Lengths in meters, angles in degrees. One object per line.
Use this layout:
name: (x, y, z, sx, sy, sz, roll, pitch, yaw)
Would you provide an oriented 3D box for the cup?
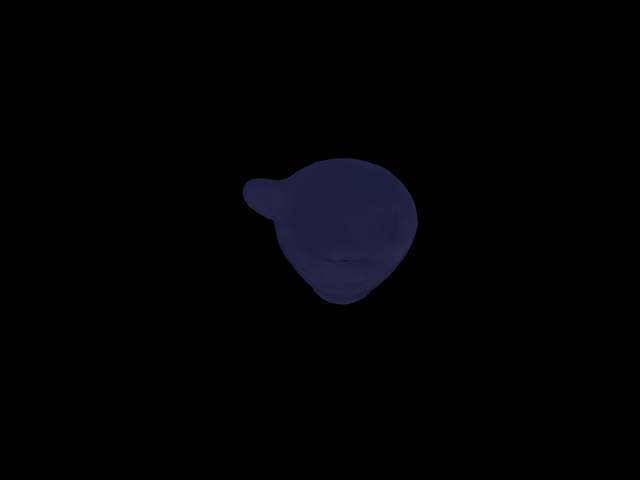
cup: (0.004, 0.001, 0.400, 0.117, 0.095, 0.092, 18, 62, 10)
